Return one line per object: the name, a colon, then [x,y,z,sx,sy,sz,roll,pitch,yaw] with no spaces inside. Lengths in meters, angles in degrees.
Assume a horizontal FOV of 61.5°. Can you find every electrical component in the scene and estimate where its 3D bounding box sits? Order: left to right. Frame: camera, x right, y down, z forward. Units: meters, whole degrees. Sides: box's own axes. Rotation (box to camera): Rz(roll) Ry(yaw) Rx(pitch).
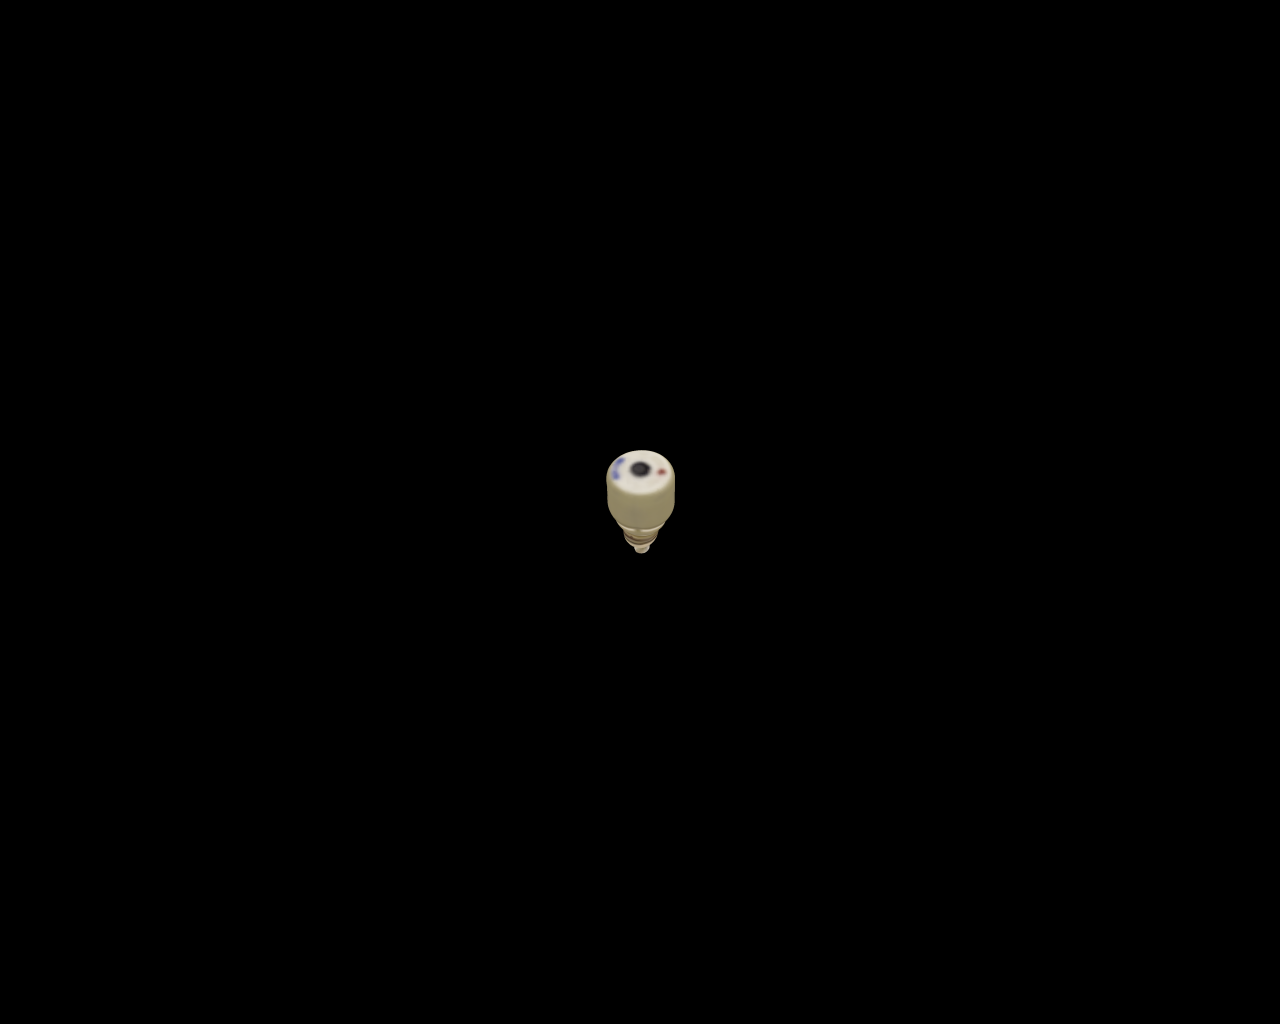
electrical component: [0.001,-0.003,0.650,0.040,0.040,0.078,0,-41,0]
